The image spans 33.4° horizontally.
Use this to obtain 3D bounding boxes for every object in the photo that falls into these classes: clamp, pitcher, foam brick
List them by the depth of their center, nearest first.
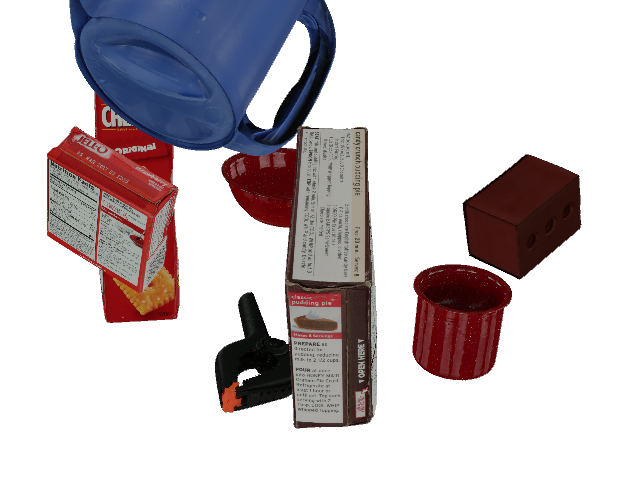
[{"bbox_3d":[0.152,-0.019,0.800,0.078,0.053,0.051,-37,43,-28],"label":"foam brick"},{"bbox_3d":[-0.062,-0.190,0.815,0.145,0.242,0.149,15,-31,26],"label":"pitcher"},{"bbox_3d":[-0.042,0.125,1.143,0.165,0.036,0.209,13,26,12],"label":"clamp"}]

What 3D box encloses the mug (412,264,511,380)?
[{"bbox_3d":[0.130,0.074,1.034,0.093,0.081,0.117,-2,28,-11],"label":"mug"}]

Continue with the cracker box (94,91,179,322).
[{"bbox_3d":[-0.164,-0.059,0.951,0.072,0.214,0.164,-2,27,-11],"label":"cracker box"}]

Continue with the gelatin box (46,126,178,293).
[{"bbox_3d":[-0.127,-0.017,0.644,0.073,0.030,0.089,30,-36,7],"label":"gelatin box"}]

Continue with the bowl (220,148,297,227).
[{"bbox_3d":[-0.043,-0.059,1.305,0.162,0.055,0.162,5,26,-3],"label":"bowl"}]

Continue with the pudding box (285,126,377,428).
[{"bbox_3d":[0.005,0.015,0.488,0.039,0.090,0.113,-2,40,1],"label":"pudding box"}]
